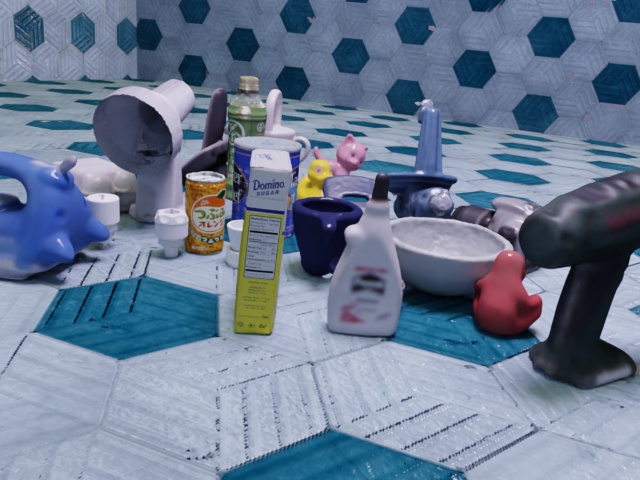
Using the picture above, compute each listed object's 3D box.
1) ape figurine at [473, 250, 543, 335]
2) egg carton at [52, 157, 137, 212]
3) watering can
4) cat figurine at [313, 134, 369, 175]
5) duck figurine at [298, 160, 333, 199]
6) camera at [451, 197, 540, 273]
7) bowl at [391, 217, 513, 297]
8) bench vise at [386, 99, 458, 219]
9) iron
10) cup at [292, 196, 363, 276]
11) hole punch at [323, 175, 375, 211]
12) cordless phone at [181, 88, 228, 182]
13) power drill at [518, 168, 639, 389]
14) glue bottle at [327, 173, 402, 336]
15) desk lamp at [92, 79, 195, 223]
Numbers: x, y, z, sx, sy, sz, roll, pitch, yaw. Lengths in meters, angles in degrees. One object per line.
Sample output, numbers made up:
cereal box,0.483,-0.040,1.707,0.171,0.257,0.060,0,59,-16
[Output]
ape figurine,0.210,0.056,0.646,0.076,0.092,0.077,-11,25,-40
egg carton,-0.369,-0.089,0.934,0.149,0.069,0.107,18,22,32
watering can,-0.108,-0.210,1.173,0.173,0.194,0.100,1,19,-13
cat figurine,0.043,-0.171,1.222,0.128,0.118,0.067,2,19,-10
duck figurine,-0.005,-0.110,1.078,0.078,0.086,0.104,-5,22,-29
camera,0.278,-0.020,0.875,0.136,0.101,0.144,22,25,40
bowl,0.158,0.027,0.740,0.167,0.075,0.167,5,19,-2
bench vise,0.182,-0.106,0.914,0.122,0.220,0.206,-3,20,-23
iron,-0.394,-0.045,0.684,0.258,0.141,0.119,8,19,6
cup,0.007,0.003,0.737,0.091,0.095,0.117,4,19,-4
hole punch,0.057,-0.050,0.913,0.109,0.091,0.101,3,19,-7
cordless phone,-0.225,-0.209,1.148,0.094,0.185,0.147,7,19,5
power drill,0.283,0.030,0.560,0.230,0.208,0.075,-5,22,-29
glue bottle,0.052,0.015,0.591,0.078,0.173,0.037,4,19,-6
desk lamp,-0.246,-0.134,0.879,0.117,0.213,0.203,8,19,8
